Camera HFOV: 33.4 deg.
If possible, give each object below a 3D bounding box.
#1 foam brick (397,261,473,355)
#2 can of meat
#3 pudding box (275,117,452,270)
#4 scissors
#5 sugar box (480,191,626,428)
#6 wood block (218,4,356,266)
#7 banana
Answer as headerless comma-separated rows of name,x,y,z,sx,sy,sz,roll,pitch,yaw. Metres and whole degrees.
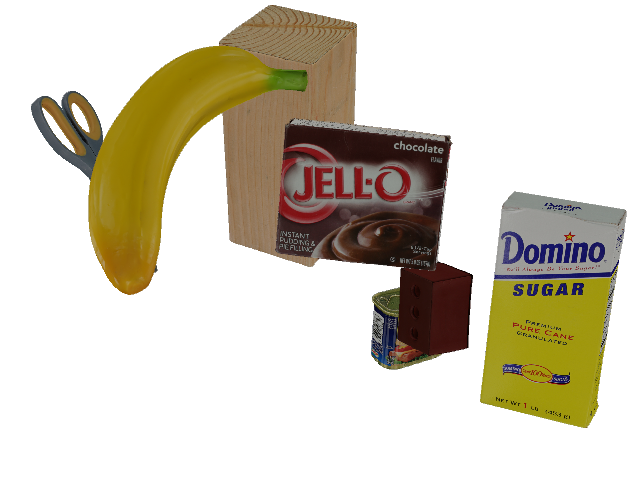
foam brick,0.112,0.066,1.045,0.051,0.078,0.053,-10,19,-33
can of meat,0.113,0.107,1.341,0.101,0.084,0.058,-12,30,-27
pudding box,0.029,-0.032,0.725,0.113,0.090,0.039,6,17,4
scissors,-0.213,-0.068,1.063,0.016,0.201,0.096,-24,28,24
sugar box,0.185,0.055,0.856,0.093,0.176,0.048,10,23,22
wood block,-0.027,-0.092,0.958,0.091,0.206,0.090,17,40,22
banana,-0.074,-0.051,0.547,0.070,0.037,0.197,18,45,15
